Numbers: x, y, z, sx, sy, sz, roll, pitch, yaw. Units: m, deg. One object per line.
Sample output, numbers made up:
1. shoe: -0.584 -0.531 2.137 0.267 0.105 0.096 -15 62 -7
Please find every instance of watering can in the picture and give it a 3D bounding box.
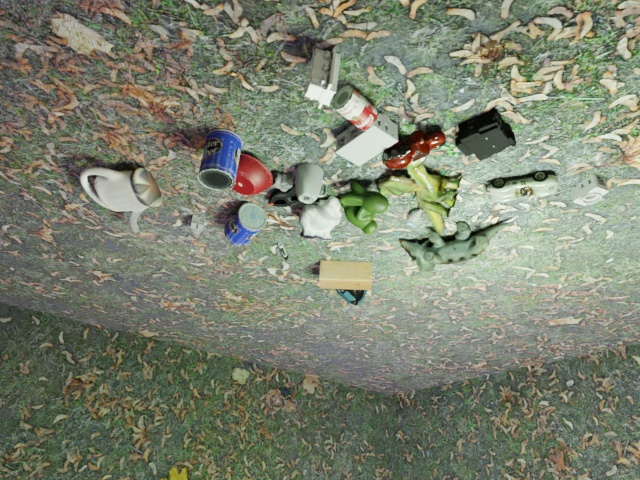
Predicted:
1. watering can: -0.611 -0.131 1.664 0.224 0.106 0.340 -5 147 15

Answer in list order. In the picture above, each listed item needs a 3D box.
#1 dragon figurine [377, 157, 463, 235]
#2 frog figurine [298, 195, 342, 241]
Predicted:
1. dragon figurine: 0.295 -0.143 1.574 0.243 0.125 0.401 18 151 12
2. frog figurine: 0.005 -0.086 1.707 0.137 0.125 0.157 18 112 -8
